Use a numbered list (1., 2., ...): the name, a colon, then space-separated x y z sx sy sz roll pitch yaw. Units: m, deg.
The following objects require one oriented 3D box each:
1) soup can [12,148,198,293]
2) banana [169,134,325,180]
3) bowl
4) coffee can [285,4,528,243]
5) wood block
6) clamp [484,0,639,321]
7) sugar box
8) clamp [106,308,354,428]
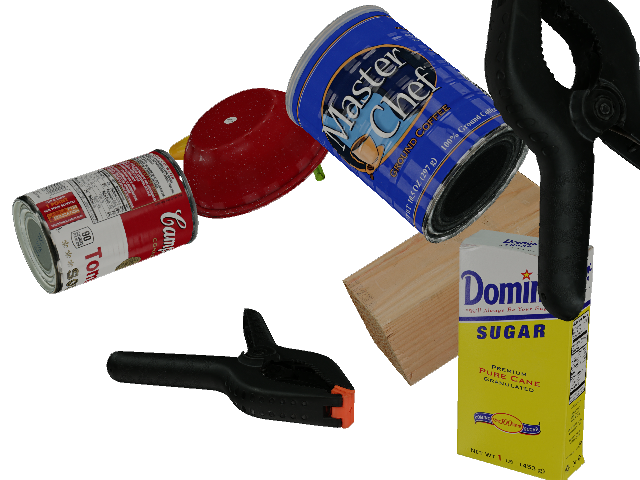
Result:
1. soup can: -0.141 -0.013 0.701 0.102 0.068 0.069 -22 11 -29
2. banana: -0.082 -0.114 1.282 0.198 0.037 0.069 8 40 16
3. bowl: -0.071 -0.094 1.005 0.162 0.055 0.162 -21 35 15
4. coffee can: 0.059 -0.081 0.738 0.140 0.103 0.102 43 20 23
5. wood block: 0.139 0.035 1.032 0.206 0.090 0.090 -32 35 -7
6. clamp: 0.121 -0.050 0.508 0.120 0.171 0.039 -37 6 -24
7. sugar box: 0.151 0.085 0.802 0.093 0.176 0.048 9 21 34
8. clamp: -0.047 0.104 0.878 0.210 0.036 0.164 12 21 35
